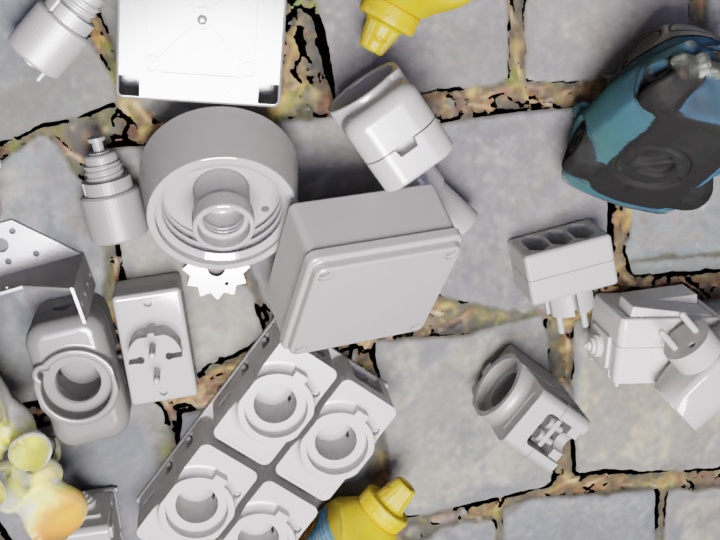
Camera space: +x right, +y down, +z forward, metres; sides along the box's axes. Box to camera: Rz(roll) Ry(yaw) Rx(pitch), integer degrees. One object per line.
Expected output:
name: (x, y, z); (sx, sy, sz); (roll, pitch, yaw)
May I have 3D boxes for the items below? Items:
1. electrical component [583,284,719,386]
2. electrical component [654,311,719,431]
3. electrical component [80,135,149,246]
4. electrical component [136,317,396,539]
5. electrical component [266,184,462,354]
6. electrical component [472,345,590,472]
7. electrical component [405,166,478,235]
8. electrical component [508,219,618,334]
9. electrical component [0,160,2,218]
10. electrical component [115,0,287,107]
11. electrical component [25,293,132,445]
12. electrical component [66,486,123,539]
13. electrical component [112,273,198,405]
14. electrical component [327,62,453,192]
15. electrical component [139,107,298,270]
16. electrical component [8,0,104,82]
electrical component: (0.217, 0.048, 0.816); (0.096, 0.061, 0.061); (0, 108, -9)
electrical component: (0.243, 0.063, 0.767); (0.077, 0.044, 0.079); (-42, 109, 6)
electrical component: (-0.171, -0.053, 0.733); (0.040, 0.040, 0.078); (-12, 109, -5)
electrical component: (-0.071, 0.141, 0.803); (0.105, 0.060, 0.186); (34, 100, -18)
electrical component: (0.000, 0.000, 0.732); (0.109, 0.056, 0.108); (-10, 148, -22)
electrical component: (0.123, 0.100, 0.804); (0.056, 0.089, 0.050); (35, 100, -18)
electrical component: (0.048, -0.052, 0.769); (0.044, 0.044, 0.065); (-37, 105, 4)
electrical component: (0.154, 0.011, 0.802); (0.066, 0.047, 0.076); (-15, 109, -4)
electrical component: (-0.288, -0.063, 0.707); (0.100, 0.048, 0.099); (-7, 109, -7)
electrical component: (-0.103, -0.165, 0.698); (0.109, 0.056, 0.108); (2, 108, -10)
electrical component: (-0.198, 0.072, 0.760); (0.054, 0.059, 0.095); (-13, 110, -4)
electrical component: (-0.209, 0.208, 0.802); (0.061, 0.061, 0.096); (-7, 109, -6)
electrical component: (-0.143, 0.055, 0.755); (0.047, 0.075, 0.083); (-8, 109, -6)
electrical component: (0.017, -0.098, 0.719); (0.054, 0.095, 0.059); (-35, 110, 3)
electrical component: (-0.092, -0.047, 0.715); (0.108, 0.060, 0.108); (-6, 135, -6)
electrical component: (-0.192, -0.160, 0.694); (0.040, 0.040, 0.078); (40, 98, -19)
